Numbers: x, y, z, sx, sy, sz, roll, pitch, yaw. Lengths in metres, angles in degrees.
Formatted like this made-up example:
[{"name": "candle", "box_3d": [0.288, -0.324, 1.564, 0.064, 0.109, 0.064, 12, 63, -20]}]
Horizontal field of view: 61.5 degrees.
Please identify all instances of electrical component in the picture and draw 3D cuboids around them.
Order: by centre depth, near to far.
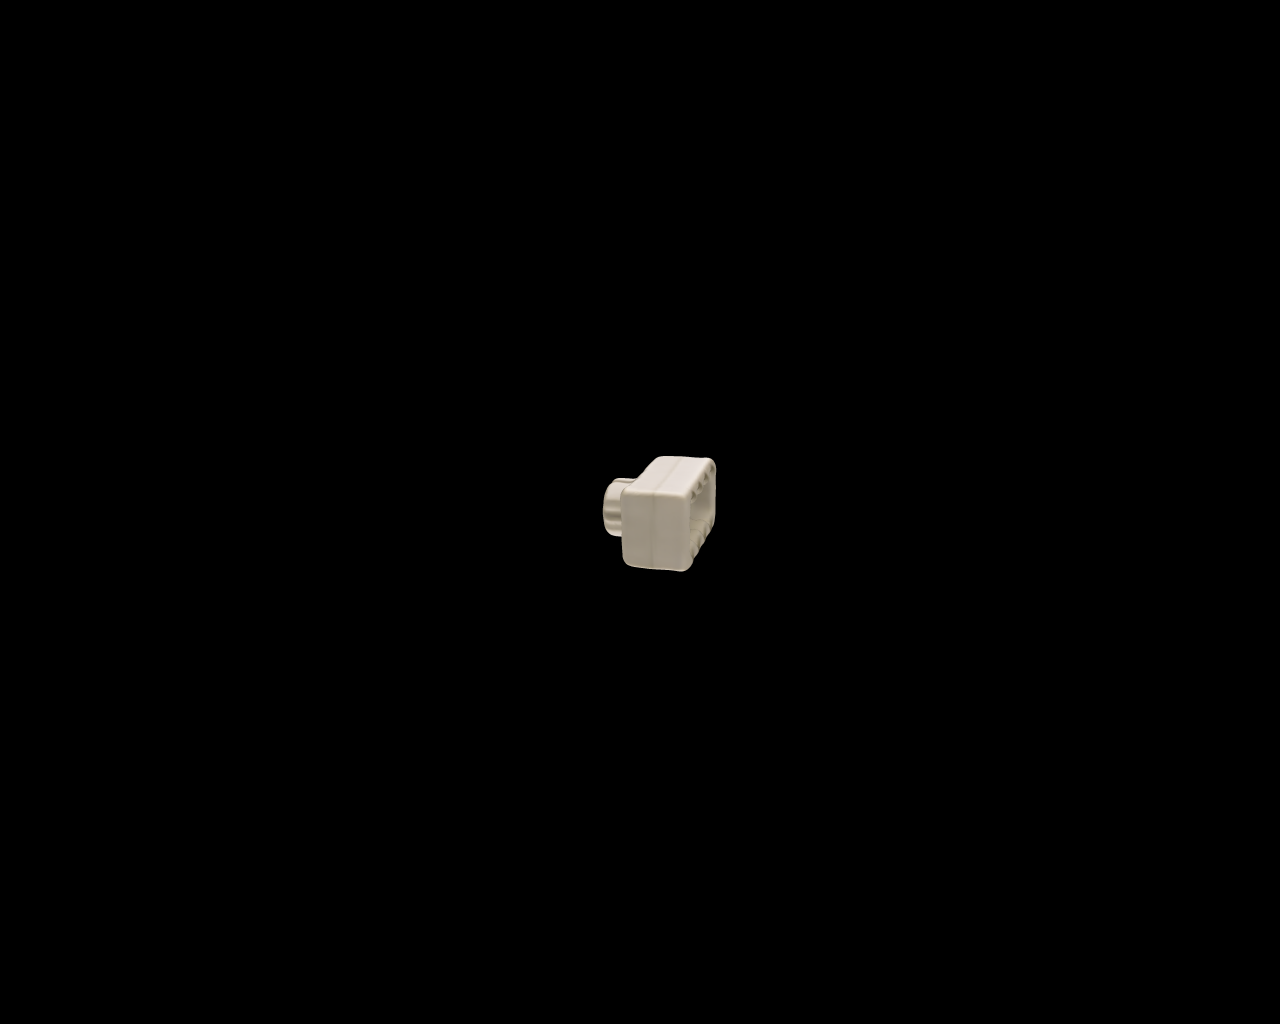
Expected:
[{"name": "electrical component", "box_3d": [0.001, -0.003, 0.650, 0.076, 0.047, 0.083, 5, 19, 15]}]
